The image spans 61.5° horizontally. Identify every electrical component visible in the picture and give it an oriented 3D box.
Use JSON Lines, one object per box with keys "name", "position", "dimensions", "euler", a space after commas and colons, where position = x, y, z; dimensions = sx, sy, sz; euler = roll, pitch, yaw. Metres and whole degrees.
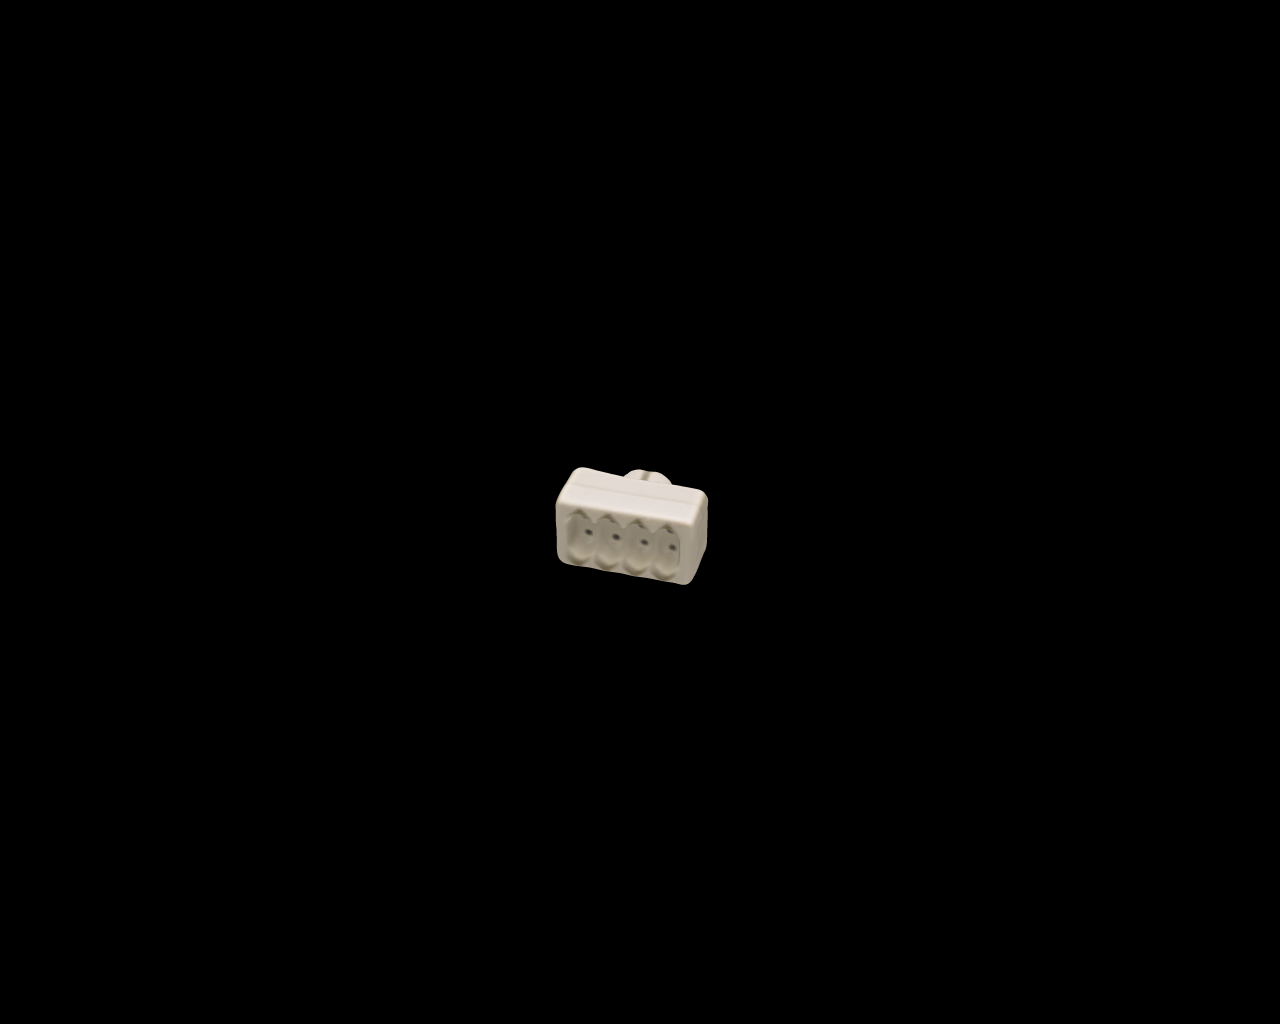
{"name": "electrical component", "position": [0.001, -0.003, 0.650], "dimensions": [0.083, 0.047, 0.076], "euler": [11, 40, 13]}
